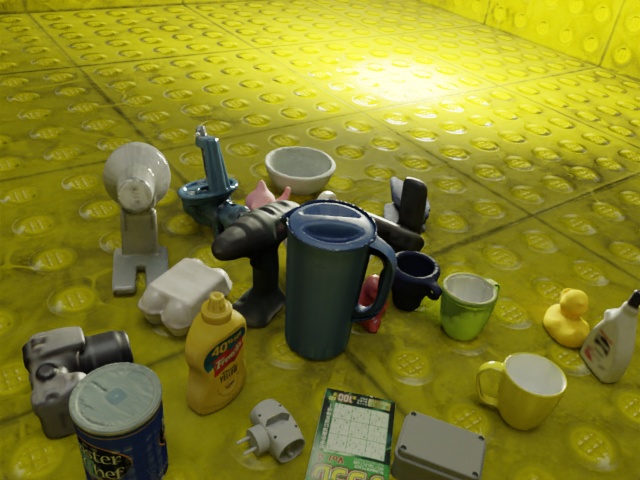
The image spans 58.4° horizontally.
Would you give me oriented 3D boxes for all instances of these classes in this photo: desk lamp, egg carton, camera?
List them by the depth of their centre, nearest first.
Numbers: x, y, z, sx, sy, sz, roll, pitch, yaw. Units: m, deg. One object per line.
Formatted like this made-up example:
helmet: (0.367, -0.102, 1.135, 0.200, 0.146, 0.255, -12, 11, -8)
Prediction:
camera: (-0.333, 0.177, 0.802, 0.137, 0.101, 0.142, -13, 39, -26)
egg carton: (-0.224, 0.094, 0.968, 0.107, 0.069, 0.150, 21, 37, 19)
desk lamp: (-0.322, -0.046, 1.024, 0.118, 0.214, 0.203, -4, 36, -15)

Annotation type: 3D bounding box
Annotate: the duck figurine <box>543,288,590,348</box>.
duck figurine: (0.448, 0.132, 1.019, 0.077, 0.086, 0.104, 7, 35, 0)

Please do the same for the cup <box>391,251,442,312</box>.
cup: (0.171, 0.088, 1.024, 0.092, 0.095, 0.117, -15, 40, -28)

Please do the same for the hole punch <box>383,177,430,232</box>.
hole punch: (0.196, -0.082, 1.274, 0.101, 0.091, 0.108, 6, 35, -1)

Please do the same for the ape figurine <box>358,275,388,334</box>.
ape figurine: (0.089, 0.102, 0.992, 0.078, 0.092, 0.076, -18, 42, -31)

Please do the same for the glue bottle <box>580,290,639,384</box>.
glue bottle: (0.480, 0.148, 0.925, 0.037, 0.173, 0.078, -6, 37, -17)

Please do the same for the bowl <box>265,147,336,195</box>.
bowl: (-0.049, -0.152, 1.346, 0.167, 0.075, 0.167, 5, 35, -3)

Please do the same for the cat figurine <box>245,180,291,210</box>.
cat figurine: (-0.106, -0.070, 1.181, 0.067, 0.118, 0.128, 33, 42, 32)

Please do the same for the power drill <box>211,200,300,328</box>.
power drill: (-0.101, 0.038, 0.948, 0.075, 0.208, 0.230, 20, 37, 18)

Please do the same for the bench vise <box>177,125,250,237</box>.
bench vise: (-0.191, -0.105, 1.126, 0.207, 0.220, 0.122, 22, 37, 20)

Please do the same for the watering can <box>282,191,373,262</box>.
watering can: (0.010, 0.003, 1.031, 0.173, 0.194, 0.101, 7, 35, 0)

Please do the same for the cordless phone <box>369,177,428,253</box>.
cordless phone: (0.146, -0.057, 1.147, 0.147, 0.185, 0.094, 23, 38, 22)
